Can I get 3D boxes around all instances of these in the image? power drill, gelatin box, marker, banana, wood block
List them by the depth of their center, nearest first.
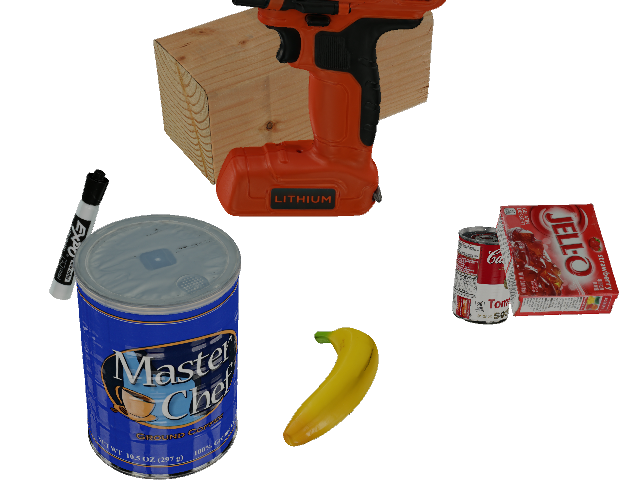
[{"bbox_3d":[-0.021,-0.103,0.650,0.184,0.188,0.057,1,37,-11],"label":"power drill"},{"bbox_3d":[0.175,0.013,0.796,0.073,0.089,0.030,-1,-40,-2],"label":"gelatin box"},{"bbox_3d":[-0.019,-0.136,0.864,0.205,0.091,0.090,-23,47,-23],"label":"wood block"},{"bbox_3d":[-0.204,-0.005,0.905,0.020,0.121,0.020,20,21,-8],"label":"marker"},{"bbox_3d":[0.017,0.123,0.950,0.070,0.037,0.197,-27,13,17],"label":"banana"}]

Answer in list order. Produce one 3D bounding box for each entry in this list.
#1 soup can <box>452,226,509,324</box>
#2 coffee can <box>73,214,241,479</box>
[{"bbox_3d":[0.194,0.041,1.267,0.068,0.102,0.068,3,15,-1],"label":"soup can"},{"bbox_3d":[-0.104,0.068,0.694,0.103,0.140,0.103,3,33,-2],"label":"coffee can"}]
